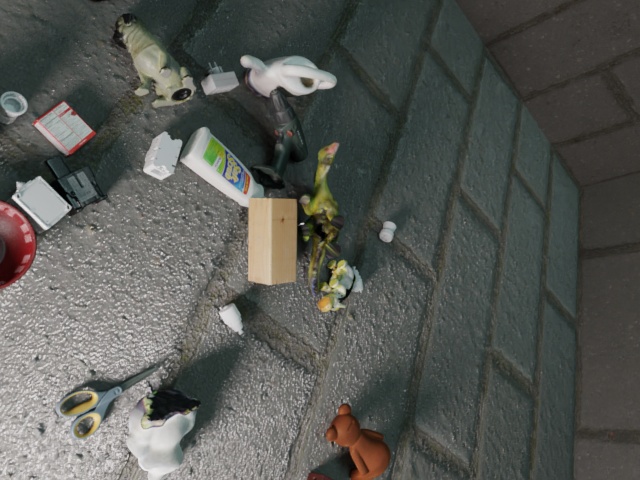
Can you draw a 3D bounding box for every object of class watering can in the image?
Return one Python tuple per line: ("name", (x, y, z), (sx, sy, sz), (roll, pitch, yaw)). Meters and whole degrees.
("watering can", (-0.116, -0.439, 1.366), (0.348, 0.225, 0.103), (-4, 99, -45))

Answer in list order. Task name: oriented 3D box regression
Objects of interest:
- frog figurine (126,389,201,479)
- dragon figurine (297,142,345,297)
("frog figurine", (-0.308, 0.380, 1.009), (0.139, 0.123, 0.157), (-25, 132, -54))
("dragon figurine", (0.004, -0.071, 1.402), (0.122, 0.401, 0.248), (8, 34, -1))
